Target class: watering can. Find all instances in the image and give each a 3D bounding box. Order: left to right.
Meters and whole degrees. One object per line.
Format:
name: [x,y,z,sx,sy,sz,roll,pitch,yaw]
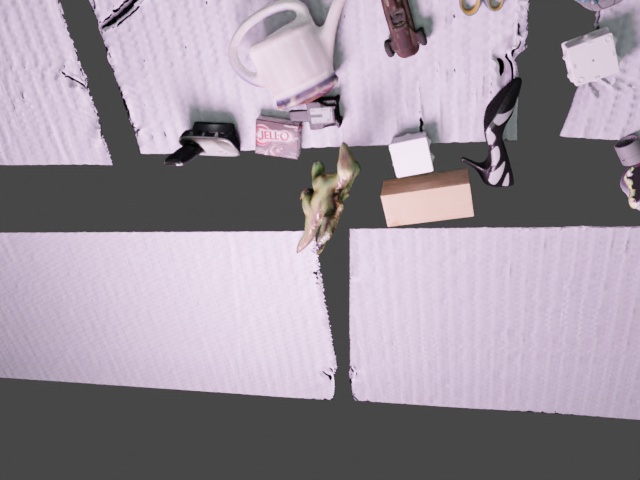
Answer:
watering can: [-0.027,-0.421,1.121,0.346,0.106,0.221,-22,115,14]

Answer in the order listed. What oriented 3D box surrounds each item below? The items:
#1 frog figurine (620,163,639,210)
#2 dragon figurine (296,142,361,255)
frog figurine: [0.755,-0.122,1.140,0.159,0.125,0.135,6,122,-35]
dragon figurine: [0.004,-0.063,1.249,0.122,0.248,0.402,19,121,-5]
